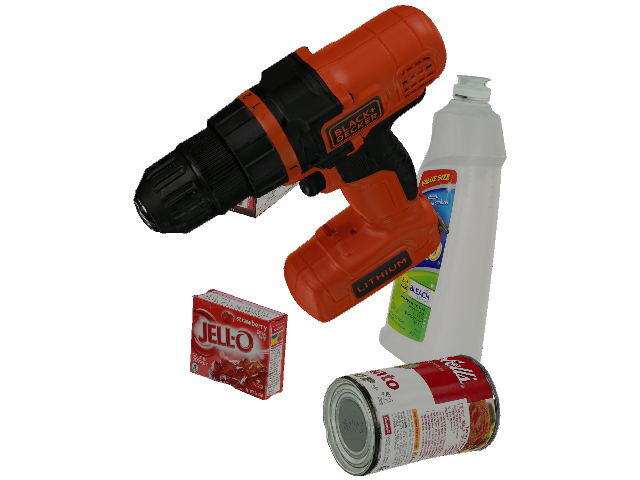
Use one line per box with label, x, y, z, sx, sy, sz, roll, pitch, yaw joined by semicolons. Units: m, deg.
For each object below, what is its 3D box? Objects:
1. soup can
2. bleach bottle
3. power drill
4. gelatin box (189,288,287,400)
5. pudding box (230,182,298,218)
soup can;0.061;0.118;0.726;0.102;0.068;0.069;-6;3;-30
bleach bottle;0.110;-0.016;0.919;0.068;0.251;0.103;0;15;-26
power drill;-0.002;-0.026;0.613;0.184;0.057;0.187;-32;-31;-7
gelatin box;-0.073;0.090;0.930;0.089;0.073;0.030;16;20;32
pudding box;-0.091;-0.075;1.334;0.090;0.039;0.113;15;34;23
